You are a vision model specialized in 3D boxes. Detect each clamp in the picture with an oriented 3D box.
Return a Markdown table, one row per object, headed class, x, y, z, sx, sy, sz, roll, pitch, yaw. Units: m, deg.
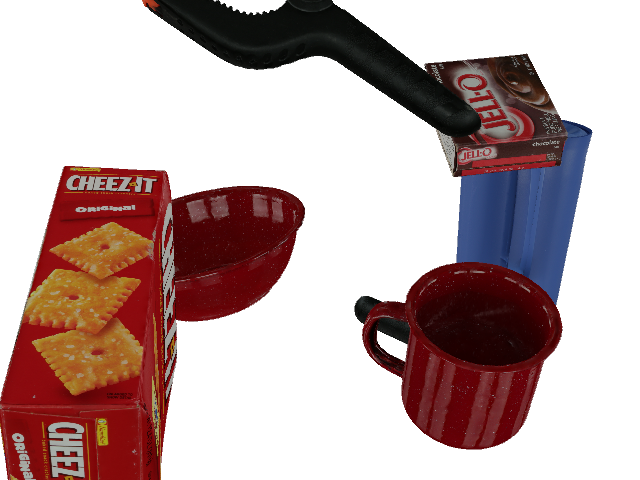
| class | x | y | z | sx | sy | sz | roll | pitch | yaw |
| --- | --- | --- | --- | --- | --- | --- | --- | --- | --- |
| clamp | 0.000 | -0.133 | 0.626 | 0.210 | 0.164 | 0.036 | -3 | -20 | -3 |
| clamp | 0.123 | 0.085 | 0.930 | 0.120 | 0.039 | 0.172 | -19 | 39 | -29 |

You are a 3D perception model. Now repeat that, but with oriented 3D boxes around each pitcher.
| class | x | y | z | sx | sy | sz | roll | pitch | yaw |
| --- | --- | --- | --- | --- | --- | --- | --- | --- | --- |
| pitcher | 0.207 | -0.010 | 1.142 | 0.148 | 0.243 | 0.145 | -9 | 21 | -38 |

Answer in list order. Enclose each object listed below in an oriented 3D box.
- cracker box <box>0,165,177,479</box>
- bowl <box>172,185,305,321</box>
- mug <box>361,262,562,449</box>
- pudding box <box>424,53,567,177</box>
| class | x | y | z | sx | sy | sz | roll | pitch | yaw |
| --- | --- | --- | --- | --- | --- | --- | --- | --- | --- |
| cracker box | -0.119 | 0.080 | 0.593 | 0.072 | 0.164 | 0.213 | 2 | 33 | -5 |
| bowl | -0.085 | 0.015 | 0.813 | 0.162 | 0.055 | 0.162 | -11 | 25 | 5 |
| mug | 0.082 | 0.071 | 0.658 | 0.117 | 0.081 | 0.093 | 13 | 41 | 9 |
| pudding box | 0.138 | -0.103 | 0.865 | 0.090 | 0.039 | 0.113 | -6 | 43 | -7 |
